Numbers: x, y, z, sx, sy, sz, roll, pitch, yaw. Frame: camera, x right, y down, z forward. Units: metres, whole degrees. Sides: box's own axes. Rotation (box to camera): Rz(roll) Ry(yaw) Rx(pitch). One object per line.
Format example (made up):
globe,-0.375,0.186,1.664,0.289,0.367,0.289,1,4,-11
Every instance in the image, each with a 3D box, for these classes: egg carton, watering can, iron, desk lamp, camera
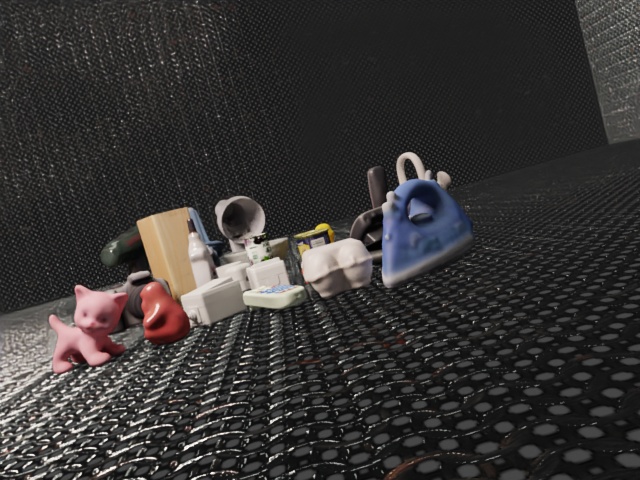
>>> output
egg carton,0.025,0.042,0.900,0.107,0.069,0.150,-16,4,-5
watering can,0.234,-0.114,1.360,0.100,0.194,0.173,-11,6,45
iron,0.145,-0.027,0.877,0.118,0.141,0.259,-13,5,32
desk lamp,-0.219,-0.010,1.540,0.118,0.213,0.202,-17,4,-23
camera,-0.355,0.116,1.117,0.143,0.101,0.136,-17,4,-25

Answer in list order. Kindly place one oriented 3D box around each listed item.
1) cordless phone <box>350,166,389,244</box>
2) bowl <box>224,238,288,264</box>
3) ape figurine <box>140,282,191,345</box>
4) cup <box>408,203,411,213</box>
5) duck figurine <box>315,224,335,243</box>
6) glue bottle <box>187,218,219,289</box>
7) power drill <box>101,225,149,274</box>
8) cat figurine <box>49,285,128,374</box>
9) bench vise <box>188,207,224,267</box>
cordless phone,0.130,-0.086,1.444,0.148,0.185,0.093,-19,5,-39
bowl,-0.150,0.051,1.431,0.167,0.075,0.167,-16,4,1
ape figurine,-0.237,0.107,0.848,0.076,0.092,0.078,-14,4,21
cup,0.174,-0.025,1.069,0.092,0.095,0.117,-19,5,-37
duck figurine,0.012,0.005,1.353,0.077,0.086,0.105,-15,4,14
glue bottle,-0.208,0.045,1.014,0.037,0.173,0.078,-16,4,-4
power drill,-0.458,0.063,1.491,0.075,0.208,0.230,-14,4,25
cat figurine,-0.339,0.123,0.838,0.127,0.118,0.067,-14,4,16
bench vise,-0.313,0.010,1.580,0.122,0.220,0.206,-18,5,-34
